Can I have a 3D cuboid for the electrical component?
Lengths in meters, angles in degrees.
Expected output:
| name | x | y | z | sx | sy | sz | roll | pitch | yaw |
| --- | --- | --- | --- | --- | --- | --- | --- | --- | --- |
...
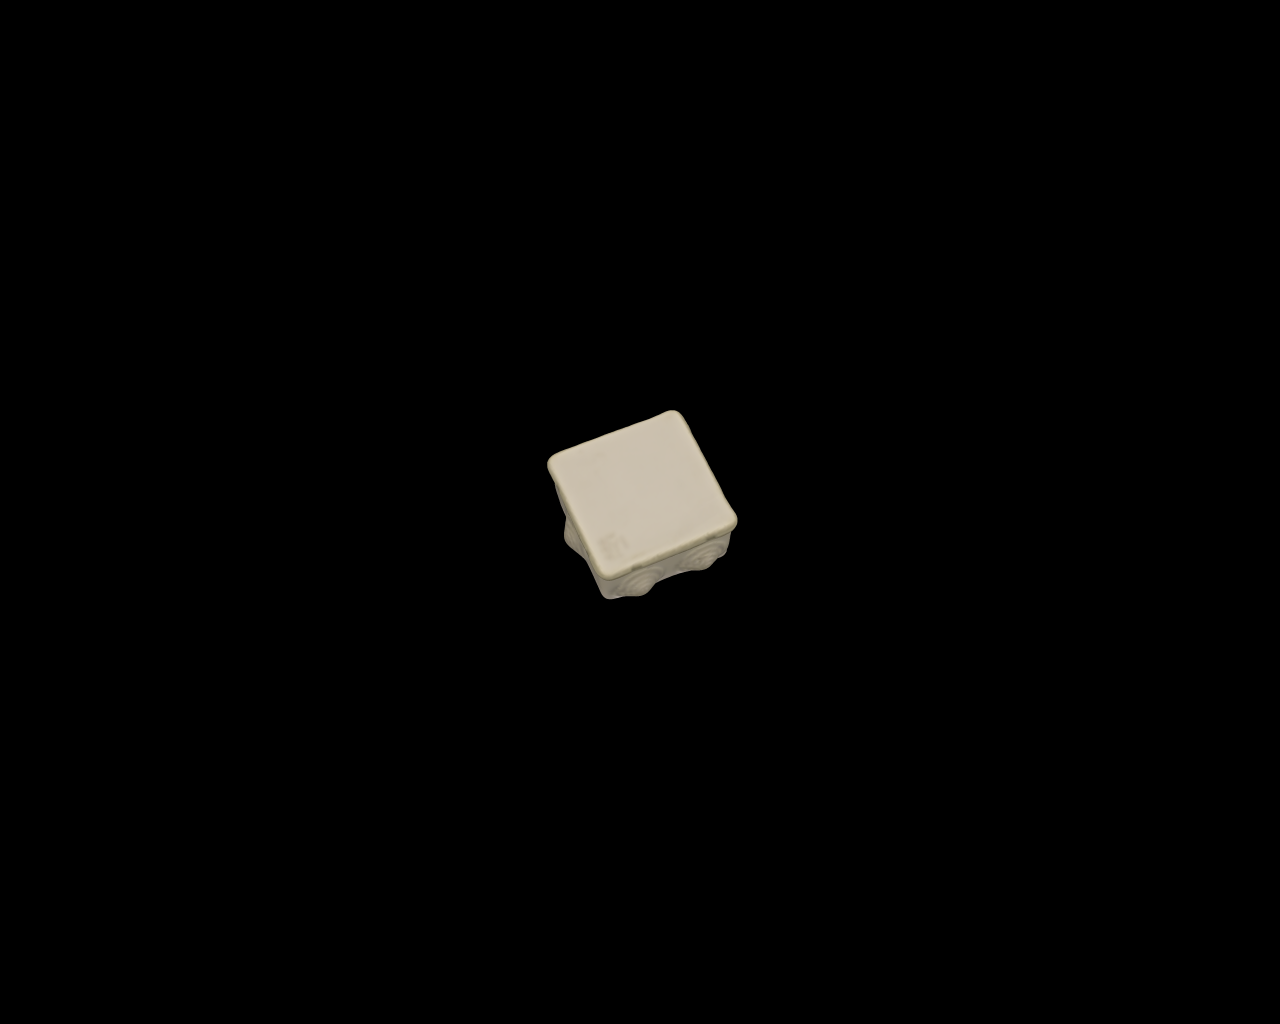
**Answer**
| name | x | y | z | sx | sy | sz | roll | pitch | yaw |
| --- | --- | --- | --- | --- | --- | --- | --- | --- | --- |
| electrical component | 0.001 | -0.003 | 0.650 | 0.100 | 0.100 | 0.048 | -22 | -25 | -10 |
